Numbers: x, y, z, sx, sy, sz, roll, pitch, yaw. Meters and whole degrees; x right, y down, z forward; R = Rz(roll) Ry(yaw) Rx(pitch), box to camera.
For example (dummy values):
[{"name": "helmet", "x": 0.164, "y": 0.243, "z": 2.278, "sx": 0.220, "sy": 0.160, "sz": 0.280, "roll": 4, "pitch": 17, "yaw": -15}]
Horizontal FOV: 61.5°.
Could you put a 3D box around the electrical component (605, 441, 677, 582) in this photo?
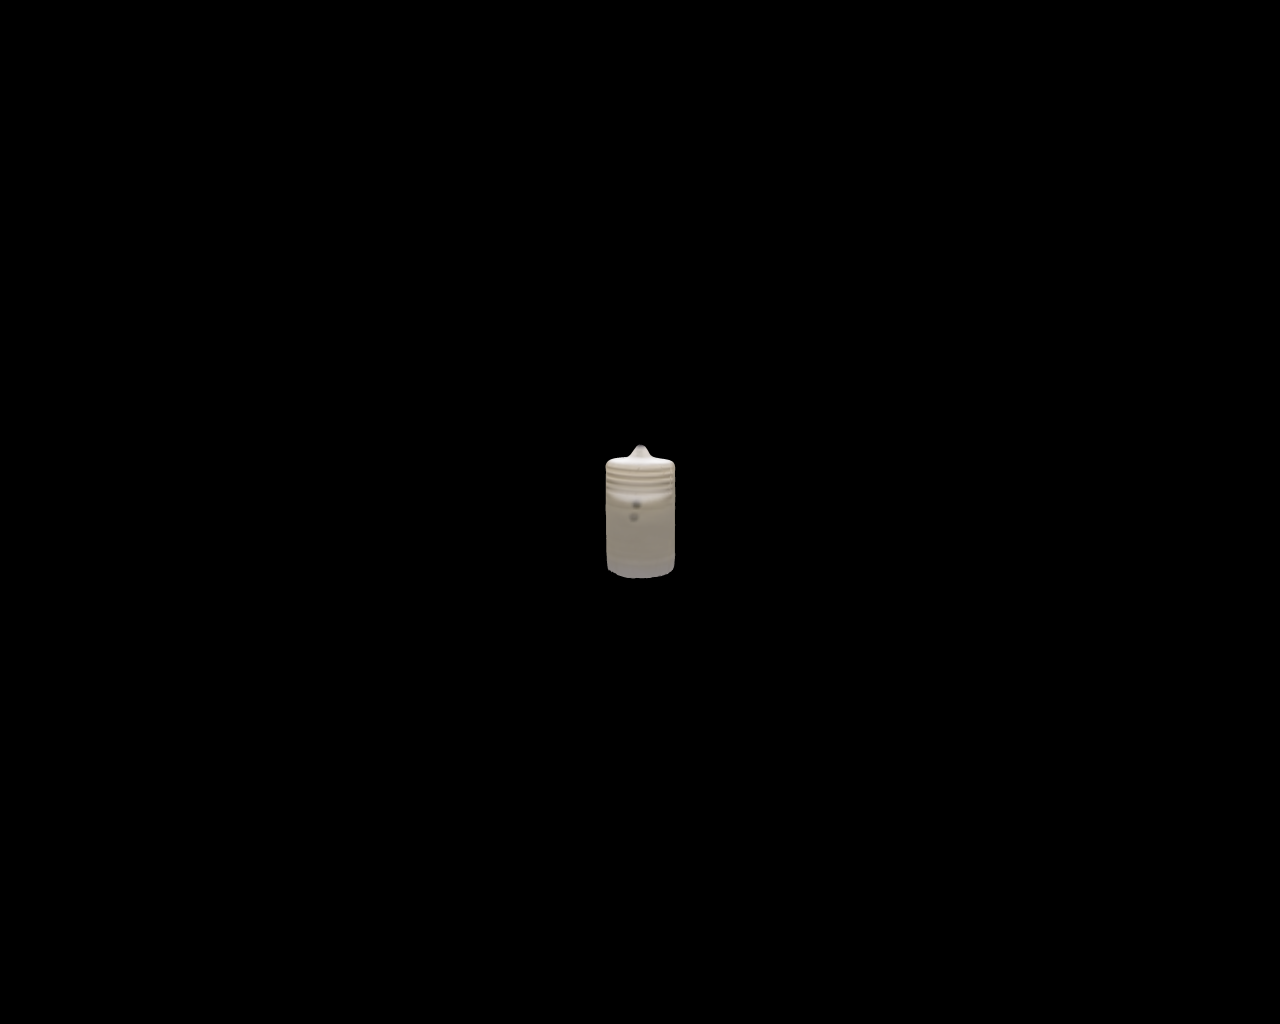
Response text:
[{"name": "electrical component", "x": 0.001, "y": -0.003, "z": 0.650, "sx": 0.043, "sy": 0.080, "sz": 0.043, "roll": 0, "pitch": 14, "yaw": 0}]
